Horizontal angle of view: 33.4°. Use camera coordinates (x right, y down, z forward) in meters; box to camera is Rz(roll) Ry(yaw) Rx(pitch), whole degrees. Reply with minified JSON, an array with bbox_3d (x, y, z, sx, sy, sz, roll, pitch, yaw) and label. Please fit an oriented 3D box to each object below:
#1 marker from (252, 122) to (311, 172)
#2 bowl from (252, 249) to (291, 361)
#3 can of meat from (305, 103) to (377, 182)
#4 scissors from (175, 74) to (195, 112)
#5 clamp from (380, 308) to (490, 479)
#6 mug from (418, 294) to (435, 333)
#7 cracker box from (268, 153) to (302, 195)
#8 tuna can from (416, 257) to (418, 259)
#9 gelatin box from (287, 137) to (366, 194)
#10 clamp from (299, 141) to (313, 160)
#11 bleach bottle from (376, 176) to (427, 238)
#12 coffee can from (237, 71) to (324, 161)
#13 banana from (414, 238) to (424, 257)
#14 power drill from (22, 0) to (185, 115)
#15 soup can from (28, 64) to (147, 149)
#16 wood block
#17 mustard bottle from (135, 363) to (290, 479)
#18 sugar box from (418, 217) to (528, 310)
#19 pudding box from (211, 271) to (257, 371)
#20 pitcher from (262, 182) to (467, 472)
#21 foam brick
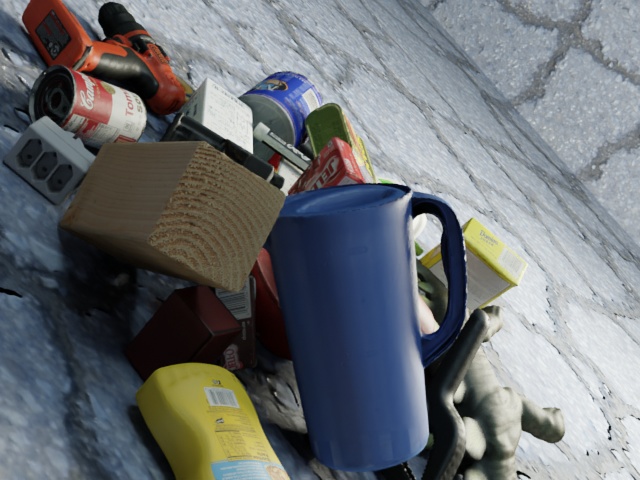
[{"bbox_3d":[-0.028,-0.098,1.276,0.121,0.020,0.020,37,21,-3],"label":"marker"},{"bbox_3d":[-0.035,0.066,1.067,0.162,0.055,0.162,48,18,-21],"label":"bowl"},{"bbox_3d":[0.024,-0.111,1.351,0.084,0.057,0.102,53,18,-52],"label":"can of meat"},{"bbox_3d":[-0.146,-0.176,1.419,0.201,0.016,0.096,16,34,-52],"label":"scissors"},{"bbox_3d":[0.104,0.165,1.041,0.036,0.165,0.210,46,26,-41],"label":"clamp"},{"bbox_3d":[0.060,0.084,1.057,0.081,0.093,0.117,50,42,-38],"label":"mug"},{"bbox_3d":[-0.008,0.002,1.247,0.164,0.072,0.213,36,23,-17],"label":"cracker box"},{"bbox_3d":[0.106,0.038,1.439,0.086,0.034,0.086,37,21,-17],"label":"tuna can"},{"bbox_3d":[0.005,-0.057,1.158,0.030,0.089,0.073,27,27,-29],"label":"gelatin box"},{"bbox_3d":[-0.041,-0.148,1.529,0.171,0.039,0.120,25,20,-29],"label":"clamp"},{"bbox_3d":[0.044,-0.047,1.455,0.250,0.068,0.103,5,45,-55],"label":"bleach bottle"},{"bbox_3d":[-0.062,-0.155,1.387,0.103,0.103,0.140,42,27,-2],"label":"coffee can"},{"bbox_3d":[0.061,-0.029,1.270,0.197,0.037,0.070,15,34,-51],"label":"banana"},{"bbox_3d":[-0.260,-0.237,1.269,0.184,0.057,0.187,53,23,25],"label":"power drill"},{"bbox_3d":[-0.236,-0.132,1.092,0.102,0.069,0.068,16,34,-53],"label":"soup can"},{"bbox_3d":[-0.129,-0.023,0.896,0.090,0.091,0.206,32,-13,-29],"label":"wood block"},{"bbox_3d":[-0.065,0.182,0.801,0.096,0.058,0.192,18,32,-49],"label":"mustard bottle"},{"bbox_3d":[0.165,0.051,1.324,0.093,0.177,0.048,41,52,-6],"label":"sugar box"},{"bbox_3d":[-0.084,0.050,0.963,0.039,0.113,0.090,-8,40,-14],"label":"pudding box"},{"bbox_3d":[0.040,0.073,0.942,0.144,0.149,0.243,-21,107,-43],"label":"pitcher"},{"bbox_3d":[-0.112,0.083,0.882,0.051,0.078,0.052,47,20,16],"label":"foam brick"}]
